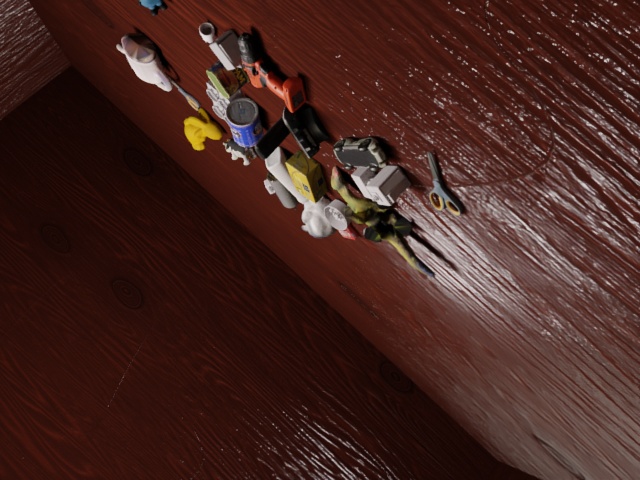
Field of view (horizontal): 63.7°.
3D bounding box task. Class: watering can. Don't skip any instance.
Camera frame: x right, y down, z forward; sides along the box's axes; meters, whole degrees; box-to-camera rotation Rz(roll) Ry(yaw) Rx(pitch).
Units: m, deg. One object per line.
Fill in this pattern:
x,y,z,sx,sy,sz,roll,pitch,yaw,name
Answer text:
-0.703,-0.710,1.991,0.350,0.105,0.221,41,165,13,watering can

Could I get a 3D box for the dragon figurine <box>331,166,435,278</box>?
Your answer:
0.170,-0.053,1.522,0.408,0.122,0.244,48,-177,-10,dragon figurine

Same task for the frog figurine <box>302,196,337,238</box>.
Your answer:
0.005,-0.091,1.801,0.125,0.137,0.156,-99,14,-52,frog figurine
